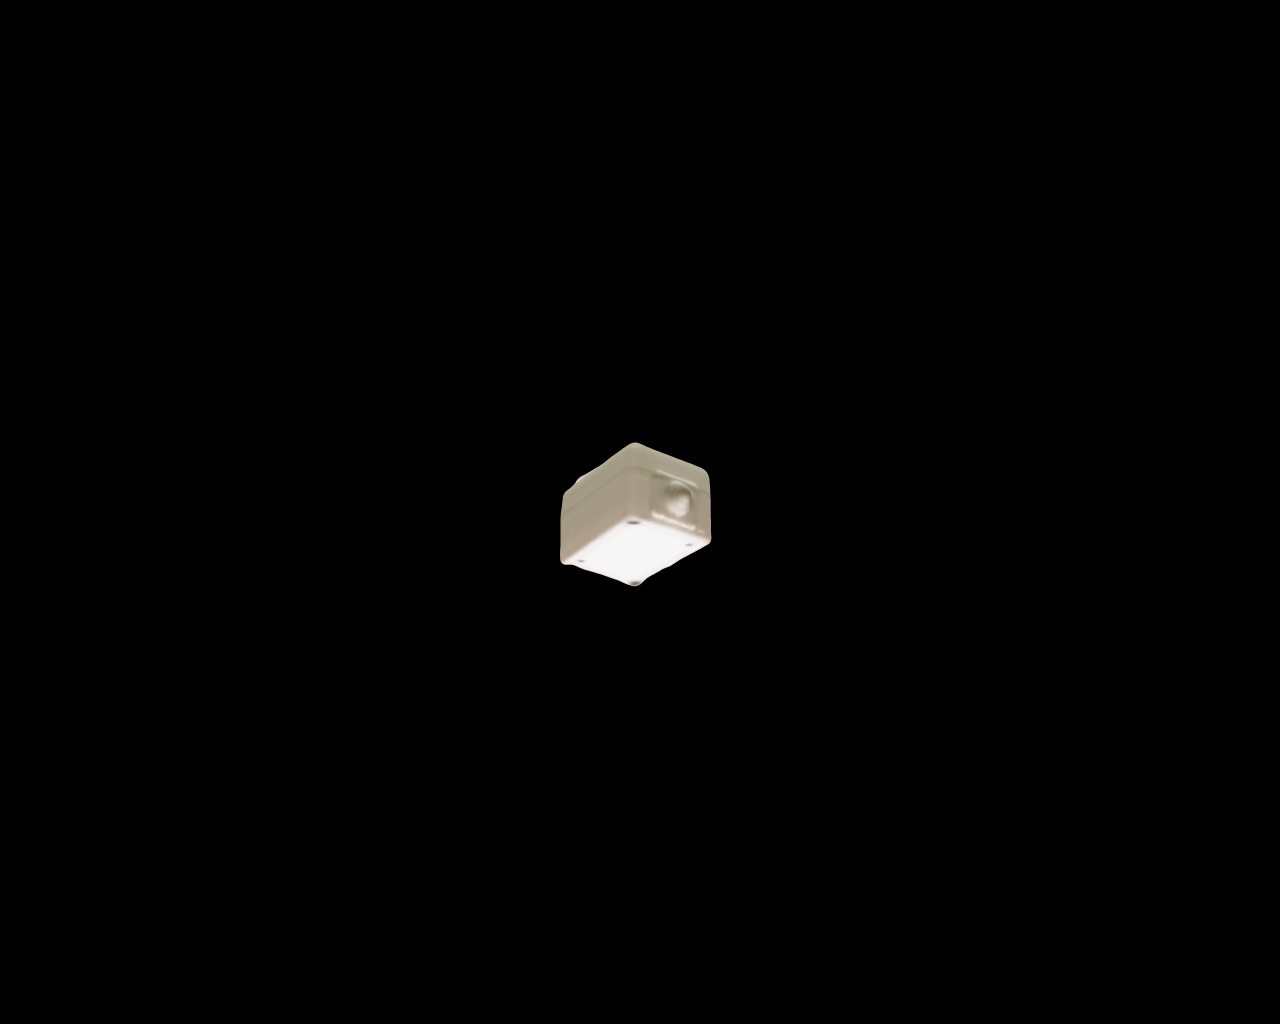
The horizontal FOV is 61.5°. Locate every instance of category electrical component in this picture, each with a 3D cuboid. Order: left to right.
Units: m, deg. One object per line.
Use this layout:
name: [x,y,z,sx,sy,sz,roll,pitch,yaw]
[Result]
electrical component: [0.001,-0.003,0.650,0.062,0.061,0.096,19,-34,-31]
